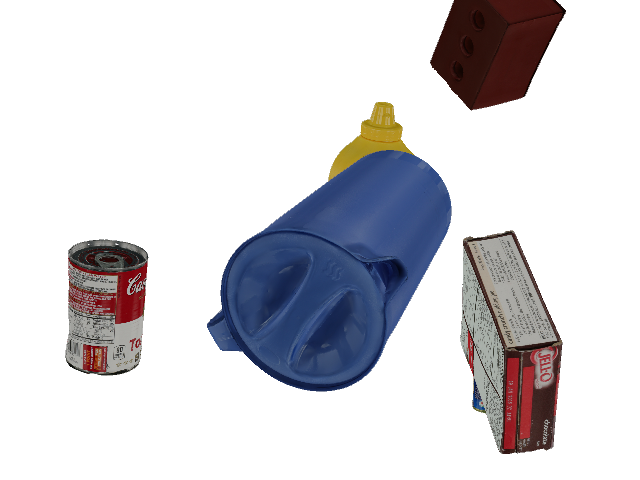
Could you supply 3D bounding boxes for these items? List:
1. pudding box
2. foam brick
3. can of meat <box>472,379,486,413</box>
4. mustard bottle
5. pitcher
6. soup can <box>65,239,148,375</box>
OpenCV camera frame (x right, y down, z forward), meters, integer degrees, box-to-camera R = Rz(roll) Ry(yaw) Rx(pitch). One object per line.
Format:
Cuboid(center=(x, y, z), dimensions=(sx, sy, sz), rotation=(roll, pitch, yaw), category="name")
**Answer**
Cuboid(center=(0.118, 0.062, 0.671), dimensions=(0.039, 0.090, 0.113), rotation=(-7, 37, -5), category="pudding box")
Cuboid(center=(0.117, -0.135, 0.715), dimensions=(0.051, 0.053, 0.078), rotation=(-19, -32, -28), category="foam brick")
Cuboid(center=(0.203, 0.141, 1.181), dimensions=(0.058, 0.084, 0.102), rotation=(5, 10, 23), category="can of meat")
Cuboid(center=(0.054, -0.044, 1.074), dimensions=(0.096, 0.192, 0.058), rotation=(-2, 21, -20), category="mustard bottle")
Cuboid(center=(0.018, 0.014, 0.886), dimensions=(0.149, 0.145, 0.242), rotation=(21, 29, 13), category="pitcher")
Cuboid(center=(-0.188, 0.059, 0.933), dimensions=(0.068, 0.102, 0.068), rotation=(6, 19, -2), category="soup can")
